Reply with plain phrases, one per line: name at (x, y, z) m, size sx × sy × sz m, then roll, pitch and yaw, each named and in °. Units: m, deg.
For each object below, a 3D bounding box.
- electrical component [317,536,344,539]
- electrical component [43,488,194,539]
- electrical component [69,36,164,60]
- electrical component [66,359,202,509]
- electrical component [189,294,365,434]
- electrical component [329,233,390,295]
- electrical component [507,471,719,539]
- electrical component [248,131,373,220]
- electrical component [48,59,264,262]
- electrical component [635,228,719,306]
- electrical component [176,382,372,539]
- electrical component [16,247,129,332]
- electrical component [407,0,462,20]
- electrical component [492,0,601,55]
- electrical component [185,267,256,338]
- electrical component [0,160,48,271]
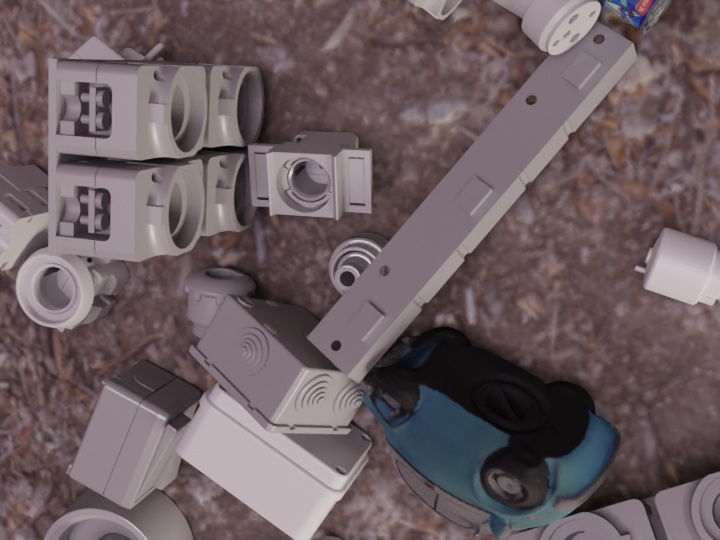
electrical component at (0.026, 0.227, 0.743) m, size 0.138 × 0.052 × 0.073 m, roll 32°, pitch 107°, yaw 7°
electrical component at (-0.183, 0.215, 0.792) m, size 0.108 × 0.060 × 0.108 m, roll 3°, pitch 101°, yaw 15°
electrical component at (-0.158, -0.123, 0.721) m, size 0.047 × 0.083 × 0.075 m, roll 39°, pitch 69°, yaw 5°
electrical component at (-0.159, 0.123, 0.769) m, size 0.061 × 0.062 × 0.096 m, roll 27°, pitch 106°, yaw 9°
electrical component at (-0.047, 0.061, 0.701) m, size 0.100 × 0.100 × 0.048 m, roll 40°, pitch 105°, yaw 32°
electrical component at (0.000, 0.000, 0.702) m, size 0.043 × 0.062 × 0.043 m, roll 3°, pitch 101°, yaw 15°
electrical component at (0.196, 0.190, 0.660) m, size 0.186 × 0.060 × 0.105 m, roll -21°, pitch 71°, yaw 14°
electrical component at (-0.028, -0.063, 0.697) m, size 0.081 × 0.063 × 0.042 m, roll 5°, pitch 113°, yaw 14°
electrical component at (-0.113, -0.072, 0.654) m, size 0.060 × 0.186 × 0.105 m, roll 6°, pitch 102°, yaw 14°
electrical component at (0.210, 0.003, 0.657) m, size 0.078 × 0.040 × 0.040 m, roll 20°, pitch 105°, yaw 11°
electrical component at (-0.056, 0.119, 0.732) m, size 0.113 × 0.078 × 0.057 m, roll 34°, pitch 110°, yaw 7°
electrical component at (-0.206, 0.009, 0.763) m, size 0.058 × 0.057 × 0.078 m, roll 36°, pitch 107°, yaw 6°
electrical component at (0.067, -0.227, 0.627) m, size 0.062 × 0.089 × 0.150 m, roll 38°, pitch 107°, yaw 6°
electrical component at (0.110, -0.162, 0.644) m, size 0.045 × 0.045 × 0.055 m, roll -46°, pitch 69°, yaw 18°
electrical component at (-0.098, 0.031, 0.745) m, size 0.048 × 0.048 × 0.062 m, roll 11°, pitch 109°, yaw 13°
electrical component at (-0.246, -0.039, 0.747) m, size 0.056 × 0.089 × 0.050 m, roll 39°, pitch 107°, yaw 5°
